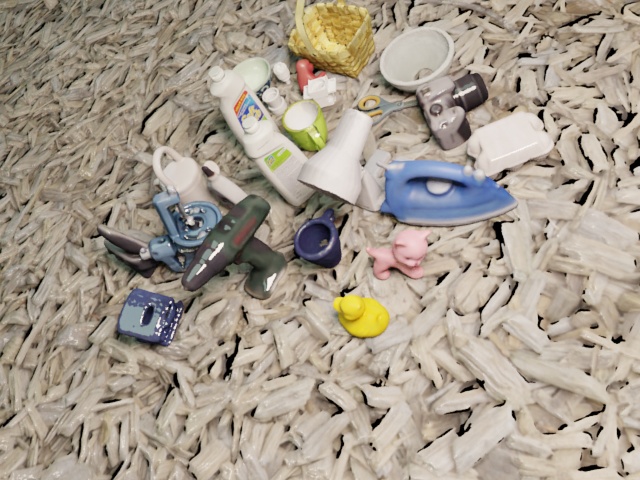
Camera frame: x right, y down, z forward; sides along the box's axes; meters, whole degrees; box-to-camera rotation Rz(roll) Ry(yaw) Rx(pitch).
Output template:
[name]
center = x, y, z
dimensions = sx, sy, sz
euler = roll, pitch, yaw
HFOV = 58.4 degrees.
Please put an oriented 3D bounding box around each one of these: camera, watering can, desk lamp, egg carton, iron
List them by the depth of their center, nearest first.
[iron]
center = 0.232, -0.106, 1.074
dimensions = 0.257, 0.142, 0.119
euler = 3, 64, 26
[egg carton]
center = 0.362, -0.181, 1.101
dimensions = 0.150, 0.070, 0.107
euler = -23, 56, 12
[desk lamp]
center = 0.068, -0.142, 1.124
dimensions = 0.117, 0.214, 0.203
euler = 24, 75, 33
[camera]
center = 0.277, -0.284, 1.178
dimensions = 0.136, 0.101, 0.143
euler = -25, 55, 10
[watering can]
center = -0.307, -0.143, 1.307
dimensions = 0.172, 0.195, 0.100
euler = -26, 55, 9

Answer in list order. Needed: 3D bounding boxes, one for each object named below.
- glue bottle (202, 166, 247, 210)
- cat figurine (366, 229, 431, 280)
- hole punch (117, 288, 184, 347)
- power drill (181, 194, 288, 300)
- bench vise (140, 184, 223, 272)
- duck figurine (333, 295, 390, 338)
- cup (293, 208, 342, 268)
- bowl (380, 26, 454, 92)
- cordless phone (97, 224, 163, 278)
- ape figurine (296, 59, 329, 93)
[glue bottle]
center = -0.210, -0.112, 1.258
dimensions = 0.077, 0.174, 0.037
euler = 15, 70, 31
[cat figurine]
center = 0.147, 0.020, 1.056
dimensions = 0.127, 0.118, 0.067
euler = -5, 61, 22
[hole punch]
center = -0.361, 0.163, 1.223
dimensions = 0.100, 0.091, 0.109
euler = 3, 64, 26
[power drill]
center = -0.154, 0.035, 1.128
dimensions = 0.075, 0.209, 0.230
euler = 19, 72, 32
[bench vise]
center = -0.303, -0.019, 1.219
dimensions = 0.207, 0.220, 0.121
euler = -43, 54, -3
[duck figurine]
center = 0.071, 0.131, 1.048
dimensions = 0.104, 0.086, 0.077
euler = 13, 69, 30
[cup]
center = 0.010, 0.004, 1.141
dimensions = 0.091, 0.095, 0.118
euler = 14, 69, 30
[bowl]
center = 0.222, -0.389, 1.278
dimensions = 0.167, 0.075, 0.167
euler = -11, 59, 19
[cordless phone]
center = -0.446, -0.003, 1.297
dimensions = 0.147, 0.186, 0.094
euler = 21, 73, 32
[ape figurine]
center = -0.028, -0.399, 1.387
dimensions = 0.077, 0.092, 0.076
euler = 36, 82, 35
